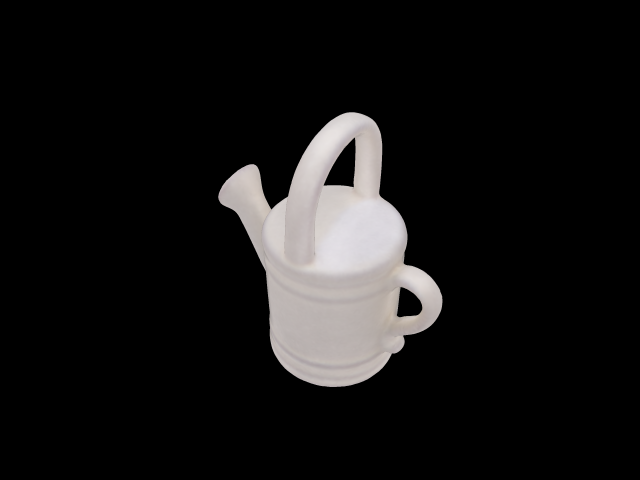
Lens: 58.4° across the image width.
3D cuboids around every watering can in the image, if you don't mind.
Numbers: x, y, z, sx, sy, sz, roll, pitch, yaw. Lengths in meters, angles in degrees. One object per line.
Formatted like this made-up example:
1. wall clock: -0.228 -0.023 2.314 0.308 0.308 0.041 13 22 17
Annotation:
1. watering can: 0.002 0.003 0.399 0.172 0.194 0.101 10 42 11
